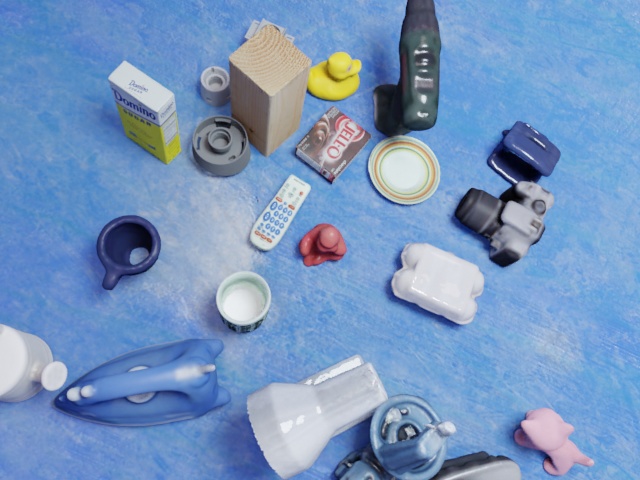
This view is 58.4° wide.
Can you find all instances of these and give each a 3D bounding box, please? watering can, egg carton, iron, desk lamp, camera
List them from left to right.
[{"bbox_3d":[-0.429,0.162,0.765,0.173,0.194,0.101,-7,75,-10],"label":"watering can"},{"bbox_3d":[-0.260,0.205,0.805,0.258,0.141,0.118,-9,75,-11],"label":"iron"},{"bbox_3d":[0.003,0.231,0.798,0.203,0.213,0.118,-24,78,-14],"label":"desk lamp"},{"bbox_3d":[0.196,0.071,0.950,0.150,0.069,0.107,23,72,-1],"label":"egg carton"},{"bbox_3d":[0.315,-0.049,0.986,0.137,0.100,0.143,31,72,2],"label":"camera"}]

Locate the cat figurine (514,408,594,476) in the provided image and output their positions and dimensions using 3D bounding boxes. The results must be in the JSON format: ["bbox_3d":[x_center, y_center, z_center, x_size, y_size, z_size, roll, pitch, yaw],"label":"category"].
[{"bbox_3d":[0.359,0.305,0.879,0.128,0.117,0.067,40,72,5],"label":"cat figurine"}]

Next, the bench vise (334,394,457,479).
[{"bbox_3d":[0.112,0.307,0.788,0.121,0.219,0.207,30,72,2],"label":"bench vise"}]

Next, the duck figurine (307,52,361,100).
[{"bbox_3d":[0.026,-0.302,1.027,0.104,0.086,0.077,-5,74,-10],"label":"duck figurine"}]

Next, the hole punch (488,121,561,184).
[{"bbox_3d":[0.375,-0.162,1.034,0.108,0.091,0.101,38,72,4],"label":"hole punch"}]

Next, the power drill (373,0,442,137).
[{"bbox_3d":[0.149,-0.276,0.973,0.075,0.208,0.229,0,74,-8],"label":"power drill"}]

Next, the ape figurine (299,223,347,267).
[{"bbox_3d":[0.009,0.003,0.930,0.078,0.092,0.076,23,72,-1],"label":"ape figurine"}]

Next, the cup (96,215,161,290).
[{"bbox_3d":[-0.291,0.030,0.877,0.091,0.095,0.118,22,72,-1],"label":"cup"}]

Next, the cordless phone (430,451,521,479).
[{"bbox_3d":[0.232,0.360,0.809,0.148,0.185,0.094,-14,76,-12],"label":"cordless phone"}]
